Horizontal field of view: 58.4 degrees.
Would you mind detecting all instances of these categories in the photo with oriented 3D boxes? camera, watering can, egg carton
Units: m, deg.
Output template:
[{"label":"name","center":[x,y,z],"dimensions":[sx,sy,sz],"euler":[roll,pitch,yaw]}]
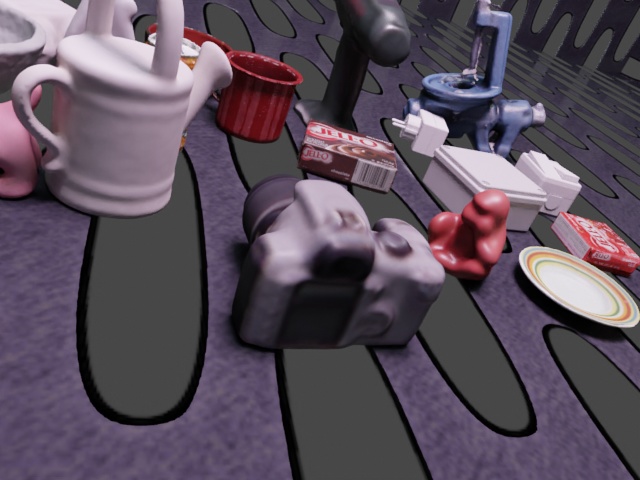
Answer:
[{"label":"camera","center":[0.004,0.002,0.429],"dimensions":[0.143,0.101,0.136],"euler":[5,33,-26]},{"label":"watering can","center":[-0.147,-0.126,0.448],"dimensions":[0.101,0.194,0.173],"euler":[25,29,7]},{"label":"egg carton","center":[-0.329,-0.237,0.645],"dimensions":[0.150,0.069,0.107],"euler":[32,31,19]}]

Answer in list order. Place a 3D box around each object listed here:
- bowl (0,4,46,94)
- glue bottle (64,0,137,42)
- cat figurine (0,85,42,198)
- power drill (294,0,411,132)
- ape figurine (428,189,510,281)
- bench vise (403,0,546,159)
[{"label":"bowl","center":[-0.343,-0.172,0.521],"dimensions":[0.167,0.075,0.167],"euler":[16,30,-9]},{"label":"glue bottle","center":[-0.221,-0.225,0.588],"dimensions":[0.078,0.173,0.037],"euler":[2,34,-30]},{"label":"cat figurine","center":[-0.265,-0.099,0.406],"dimensions":[0.128,0.118,0.067],"euler":[4,33,-28]},{"label":"power drill","center":[0.036,-0.253,0.764],"dimensions":[0.076,0.208,0.229],"euler":[4,33,-27]},{"label":"ape figurine","center":[0.148,-0.008,0.547],"dimensions":[0.076,0.092,0.077],"euler":[6,33,-25]},{"label":"bench vise","center":[0.254,-0.245,0.881],"dimensions":[0.208,0.220,0.121],"euler":[7,32,-24]}]
